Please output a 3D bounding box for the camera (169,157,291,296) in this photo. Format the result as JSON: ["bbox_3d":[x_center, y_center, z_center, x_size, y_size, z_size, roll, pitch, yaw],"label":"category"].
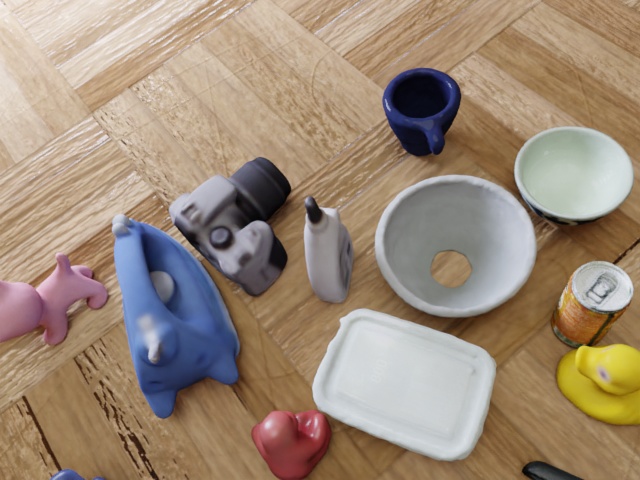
[{"bbox_3d":[-0.092,-0.032,0.682,0.142,0.137,0.101,38,-15,25],"label":"camera"}]

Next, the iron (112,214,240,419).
[{"bbox_3d":[-0.186,0.053,0.631,0.118,0.258,0.142,-27,-29,-4],"label":"iron"}]

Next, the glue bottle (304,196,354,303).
[{"bbox_3d":[0.006,0.002,0.605,0.037,0.078,0.173,5,-26,14],"label":"glue bottle"}]

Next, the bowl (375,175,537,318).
[{"bbox_3d":[0.146,0.016,0.628,0.167,0.167,0.075,0,-27,11],"label":"bowl"}]

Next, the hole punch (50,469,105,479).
[{"bbox_3d":[-0.232,0.287,0.545,0.100,0.109,0.091,32,-18,24],"label":"hole punch"}]

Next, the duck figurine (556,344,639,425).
[{"bbox_3d":[0.283,0.128,0.537,0.104,0.077,0.086,16,-23,18],"label":"duck figurine"}]

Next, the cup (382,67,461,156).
[{"bbox_3d":[0.129,-0.137,0.700,0.091,0.117,0.095,-15,-29,2],"label":"cup"}]

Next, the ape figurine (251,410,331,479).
[{"bbox_3d":[-0.033,0.192,0.558,0.077,0.076,0.092,9,-25,15],"label":"ape figurine"}]

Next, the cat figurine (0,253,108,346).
[{"bbox_3d":[-0.331,0.068,0.664,0.067,0.128,0.118,36,-16,25],"label":"cat figurine"}]
